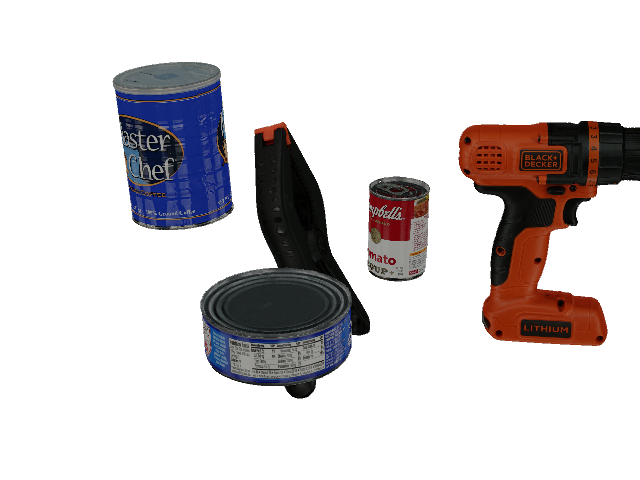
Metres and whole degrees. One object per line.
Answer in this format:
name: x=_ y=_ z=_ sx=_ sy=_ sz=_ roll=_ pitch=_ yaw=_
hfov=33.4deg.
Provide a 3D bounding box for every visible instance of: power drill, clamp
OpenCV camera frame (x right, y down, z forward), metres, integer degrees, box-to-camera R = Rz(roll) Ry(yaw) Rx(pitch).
power drill: x=0.207 y=-0.008 z=0.889 sx=0.184 sy=0.188 sz=0.057 roll=3 pitch=18 yaw=11
clamp: x=-0.010 y=0.009 z=0.872 sx=0.036 sy=0.210 sz=0.164 roll=-12 pitch=3 yaw=21

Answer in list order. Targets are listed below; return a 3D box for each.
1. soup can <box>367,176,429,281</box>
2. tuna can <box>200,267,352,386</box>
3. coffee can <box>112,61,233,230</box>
soup can: x=0.087 y=-0.013 z=1.207 sx=0.068 sy=0.102 sz=0.068 roll=0 pitch=24 yaw=0
tuna can: x=-0.024 y=0.048 z=0.607 sx=0.086 sy=0.034 sz=0.086 roll=-2 pitch=23 yaw=0
coffee can: x=-0.142 y=-0.094 z=1.039 sx=0.103 sy=0.140 sz=0.103 roll=-3 pitch=22 yaw=1
